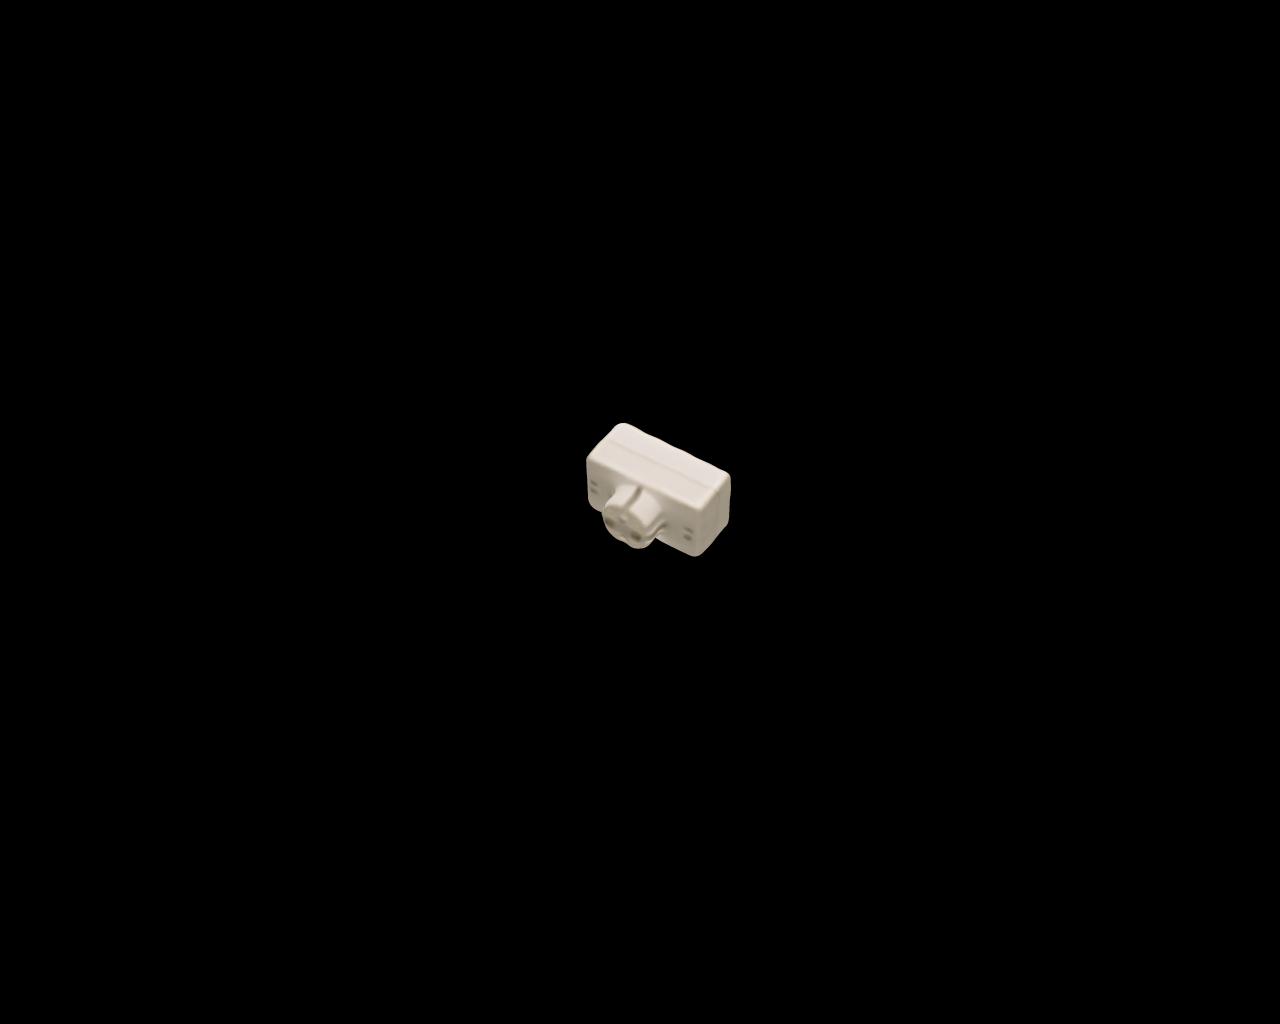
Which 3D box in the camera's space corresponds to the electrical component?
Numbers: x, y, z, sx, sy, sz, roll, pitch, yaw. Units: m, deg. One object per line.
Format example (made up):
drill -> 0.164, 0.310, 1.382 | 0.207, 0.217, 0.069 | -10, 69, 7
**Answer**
electrical component -> 0.001, -0.003, 0.650 | 0.083, 0.047, 0.076 | 27, 53, 22
